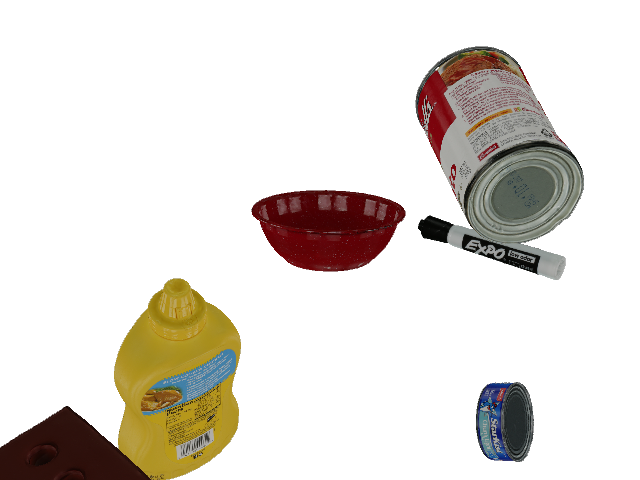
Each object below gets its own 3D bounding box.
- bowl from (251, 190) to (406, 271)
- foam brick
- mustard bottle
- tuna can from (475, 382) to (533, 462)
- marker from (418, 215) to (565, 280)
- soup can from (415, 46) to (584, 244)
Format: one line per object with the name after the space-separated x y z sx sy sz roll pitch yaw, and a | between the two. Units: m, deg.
0.008 -0.007 1.120 0.162 0.055 0.162 1 17 0 | bowl
-0.109 0.125 0.482 0.052 0.051 0.078 -32 45 -33 | foam brick
-0.105 0.098 0.790 0.096 0.192 0.058 -23 53 -26 | mustard bottle
0.201 0.198 1.165 0.034 0.086 0.086 -5 -2 32 | tuna can
0.130 0.004 0.828 0.121 0.020 0.020 19 10 30 | marker
0.099 -0.054 0.601 0.068 0.068 0.102 0 39 -14 | soup can
